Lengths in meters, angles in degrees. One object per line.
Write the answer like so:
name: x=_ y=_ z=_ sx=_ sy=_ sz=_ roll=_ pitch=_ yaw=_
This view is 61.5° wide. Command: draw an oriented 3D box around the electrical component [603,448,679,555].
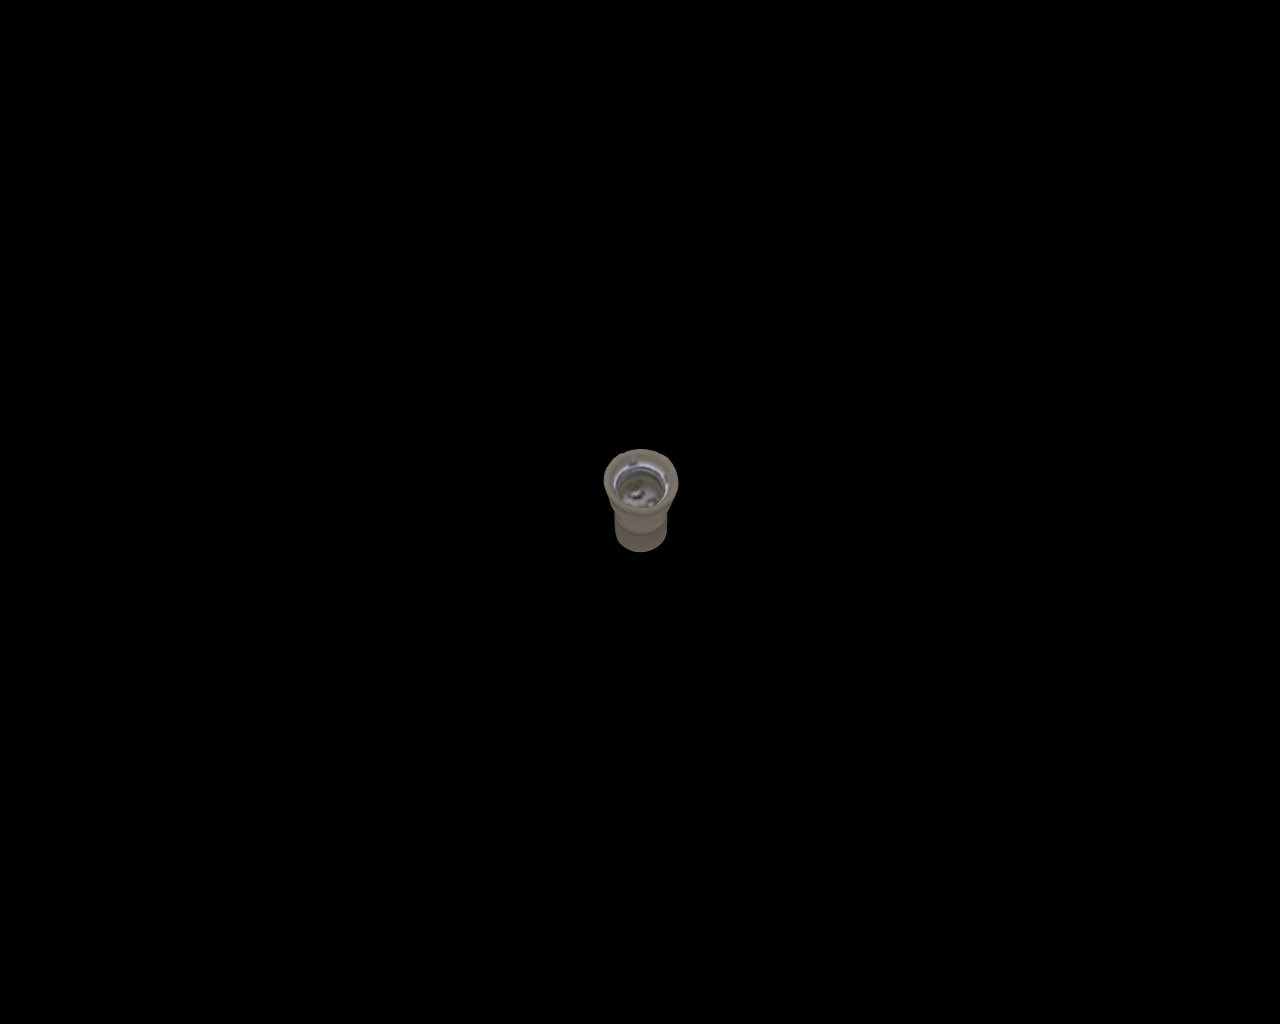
electrical component: x=0.001 y=-0.003 z=0.650 sx=0.044 sy=0.044 sz=0.065 roll=0 pitch=-32 yaw=0
